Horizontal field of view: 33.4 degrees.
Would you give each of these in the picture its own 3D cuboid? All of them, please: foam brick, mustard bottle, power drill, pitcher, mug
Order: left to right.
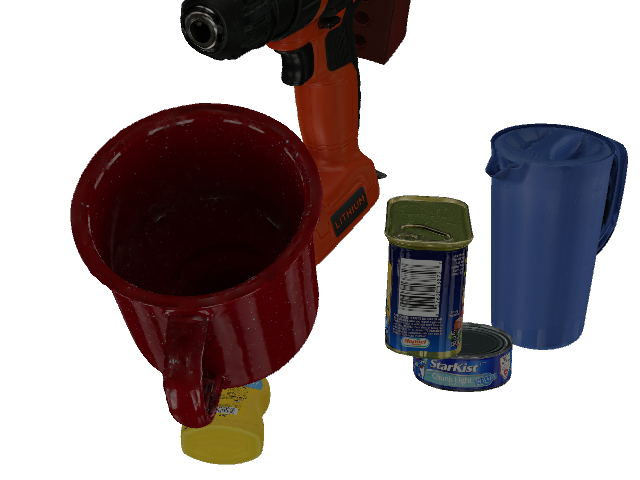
[{"bbox_3d":[-0.043,0.017,0.416,0.093,0.117,0.081,-1,-34,3],"label":"mug"},{"bbox_3d":[-0.111,0.198,1.317,0.096,0.058,0.191,1,25,2],"label":"mustard bottle"},{"bbox_3d":[-0.012,-0.081,0.588,0.057,0.188,0.184,17,36,23],"label":"power drill"},{"bbox_3d":[0.042,-0.191,0.861,0.053,0.078,0.051,20,48,13],"label":"foam brick"},{"bbox_3d":[0.263,-0.005,1.214,0.149,0.243,0.144,6,27,14],"label":"pitcher"}]

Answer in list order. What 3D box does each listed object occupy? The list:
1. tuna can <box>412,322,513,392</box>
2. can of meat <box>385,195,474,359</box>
[{"bbox_3d":[0.121,0.099,0.915,0.086,0.034,0.086,-1,14,0],"label":"tuna can"},{"bbox_3d":[0.072,0.024,0.732,0.057,0.084,0.102,3,19,4],"label":"can of meat"}]
